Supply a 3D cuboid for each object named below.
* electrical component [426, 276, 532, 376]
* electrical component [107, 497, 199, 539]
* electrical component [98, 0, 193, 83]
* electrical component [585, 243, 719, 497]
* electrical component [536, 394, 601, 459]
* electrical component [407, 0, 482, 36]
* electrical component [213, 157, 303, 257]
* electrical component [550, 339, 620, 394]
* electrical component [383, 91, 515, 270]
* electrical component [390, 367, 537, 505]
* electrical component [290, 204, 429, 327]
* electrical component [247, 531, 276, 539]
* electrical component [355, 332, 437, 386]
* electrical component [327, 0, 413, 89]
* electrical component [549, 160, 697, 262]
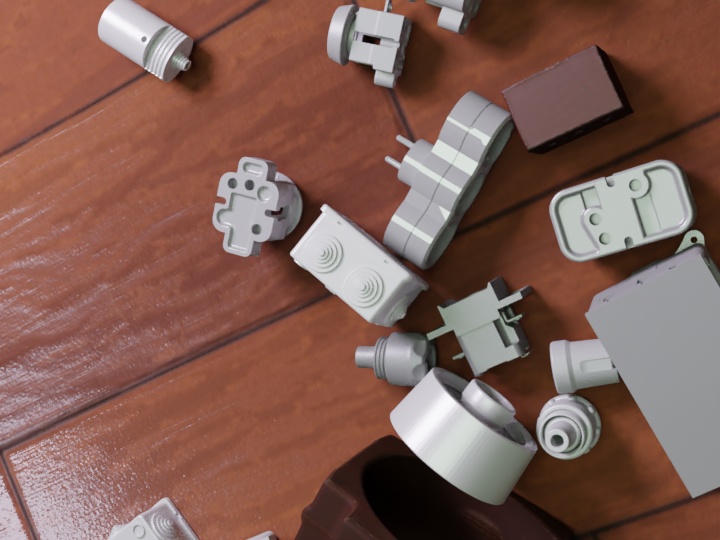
[{"bbox_3d":[0.098,0.044,0.832,0.081,0.042,0.063,-27,88,21],"label":"electrical component"},{"bbox_3d":[-0.186,0.266,0.952,0.100,0.048,0.099,-41,80,19],"label":"electrical component"},{"bbox_3d":[-0.178,-0.193,0.914,0.081,0.043,0.043,34,105,15],"label":"electrical component"},{"bbox_3d":[0.238,0.068,0.759,0.089,0.062,0.150,-30,92,21],"label":"electrical component"},{"bbox_3d":[0.153,0.121,0.806,0.048,0.062,0.048,2,95,20],"label":"electrical component"},{"bbox_3d":[0.064,-0.225,0.815,0.057,0.058,0.078,23,102,15],"label":"electrical component"},{"bbox_3d":[-0.082,-0.052,0.883,0.058,0.057,0.078,15,100,19],"label":"electrical component"},{"bbox_3d":[0.169,0.071,0.809,0.046,0.040,0.040,-10,91,15],"label":"electrical component"},{"bbox_3d":[0.054,-0.077,0.832,0.074,0.052,0.138,33,106,15],"label":"electrical component"},{"bbox_3d":[0.084,0.118,0.811,0.108,0.108,0.060,38,100,14],"label":"electrical component"},{"bbox_3d":[0.000,0.000,0.835,0.100,0.100,0.048,40,94,13],"label":"electrical component"},{"bbox_3d":[-0.096,0.252,0.909,0.081,0.064,0.042,-26,87,21],"label":"electrical component"},{"bbox_3d":[0.028,0.071,0.859,0.062,0.043,0.043,1,95,21],"label":"electrical component"},{"bbox_3d":[0.007,-0.181,0.846,0.055,0.048,0.066,14,100,11],"label":"electrical component"},{"bbox_3d":[0.192,-0.043,0.780,0.095,0.059,0.053,-17,88,21],"label":"electrical component"}]
